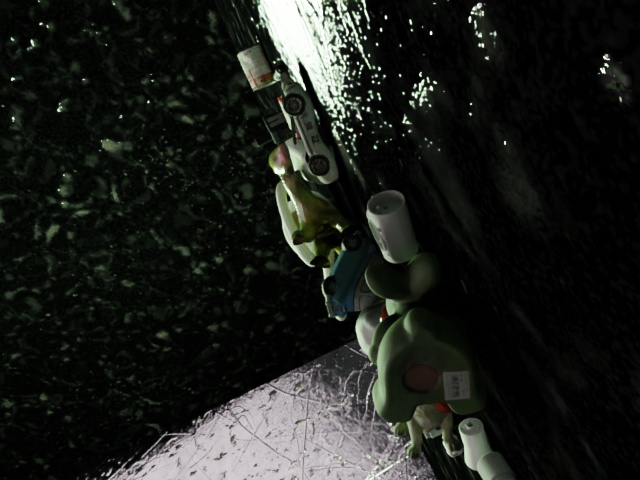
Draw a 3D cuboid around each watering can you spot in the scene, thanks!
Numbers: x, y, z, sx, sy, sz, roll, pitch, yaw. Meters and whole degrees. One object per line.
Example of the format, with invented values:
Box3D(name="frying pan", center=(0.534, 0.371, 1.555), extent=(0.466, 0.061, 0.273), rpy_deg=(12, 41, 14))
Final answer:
Box3D(name="watering can", center=(-0.003, 0.006, 1.239), extent=(0.346, 0.103, 0.227), rpy_deg=(63, -156, -7))

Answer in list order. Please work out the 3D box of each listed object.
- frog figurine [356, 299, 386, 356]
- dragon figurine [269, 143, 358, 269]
Box3D(name="frog figurine", center=(0.128, 0.183, 0.858), extent=(0.134, 0.123, 0.163), rpy_deg=(109, 152, -58))
Box3D(name="dragon figurine", center=(0.003, -0.054, 1.080), extent=(0.403, 0.122, 0.248), rpy_deg=(52, -169, -53))
